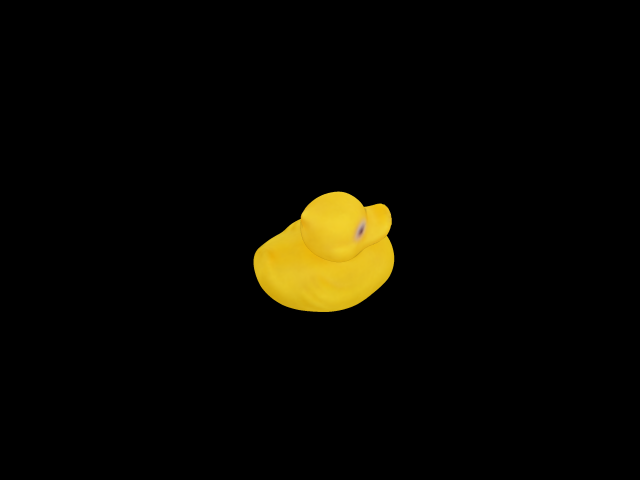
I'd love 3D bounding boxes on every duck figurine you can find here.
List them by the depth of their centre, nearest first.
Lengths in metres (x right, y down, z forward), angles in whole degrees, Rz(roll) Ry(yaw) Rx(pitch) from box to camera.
[{"bbox_3d":[0.004,0.001,0.400,0.104,0.086,0.077,-11,60,-6],"label":"duck figurine"}]
